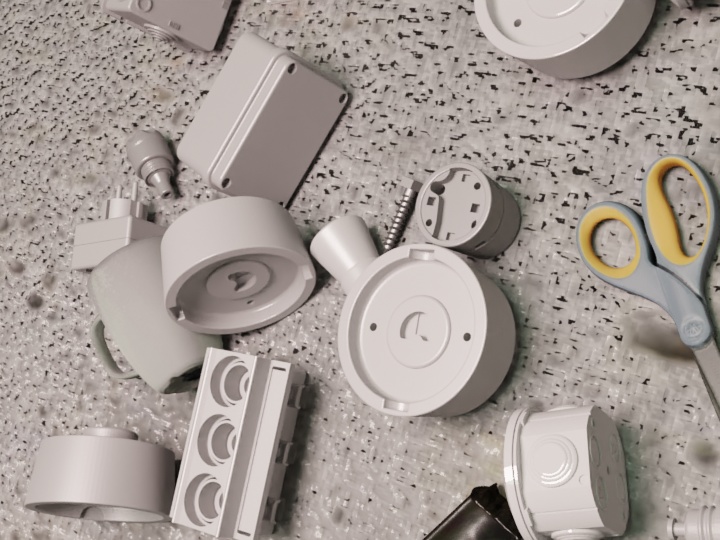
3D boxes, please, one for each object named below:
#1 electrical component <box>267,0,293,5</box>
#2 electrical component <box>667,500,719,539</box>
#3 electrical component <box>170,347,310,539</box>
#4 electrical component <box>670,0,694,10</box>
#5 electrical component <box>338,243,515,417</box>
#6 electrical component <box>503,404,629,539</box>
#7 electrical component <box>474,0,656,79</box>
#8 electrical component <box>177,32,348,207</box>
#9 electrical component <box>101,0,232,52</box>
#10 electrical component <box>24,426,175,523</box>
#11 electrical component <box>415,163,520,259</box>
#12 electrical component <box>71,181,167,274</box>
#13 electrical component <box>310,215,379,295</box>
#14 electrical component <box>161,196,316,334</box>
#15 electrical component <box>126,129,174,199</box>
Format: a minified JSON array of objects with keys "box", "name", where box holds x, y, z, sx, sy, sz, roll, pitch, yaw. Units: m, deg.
[{"box":[-0.037,-0.314,0.840,0.105,0.060,0.186,-1,77,35],"name":"electrical component"},{"box":[0.201,0.136,0.561,0.078,0.040,0.040,-7,74,34],"name":"electrical component"},{"box":[-0.081,0.121,0.752,0.079,0.063,0.121,7,82,37],"name":"electrical component"},{"box":[0.194,-0.199,0.633,0.051,0.080,0.080,-22,66,24],"name":"electrical component"},{"box":[0.047,0.042,0.684,0.108,0.060,0.108,-10,72,33],"name":"electrical component"},{"box":[0.116,0.115,0.604,0.051,0.080,0.080,-12,71,28],"name":"electrical component"},{"box":[0.134,-0.173,0.680,0.108,0.060,0.108,-10,72,33],"name":"electrical component"},{"box":[-0.071,-0.108,0.798,0.057,0.078,0.113,38,100,39],"name":"electrical component"},{"box":[-0.150,-0.233,0.876,0.048,0.100,0.099,20,90,50],"name":"electrical component"},{"box":[-0.189,0.150,0.797,0.108,0.108,0.060,-10,66,33],"name":"electrical component"},{"box":[0.071,-0.036,0.696,0.055,0.047,0.055,-10,72,33],"name":"electrical component"},{"box":[-0.195,-0.035,0.886,0.066,0.047,0.076,-7,74,34],"name":"electrical component"},{"box":[0.000,0.000,0.742,0.044,0.044,0.065,-44,61,18],"name":"electrical component"},{"box":[-0.091,-0.008,0.770,0.108,0.108,0.060,-34,55,24],"name":"electrical component"},{"box":[-0.170,-0.085,0.889,0.035,0.035,0.061,-39,61,21],"name":"electrical component"}]
